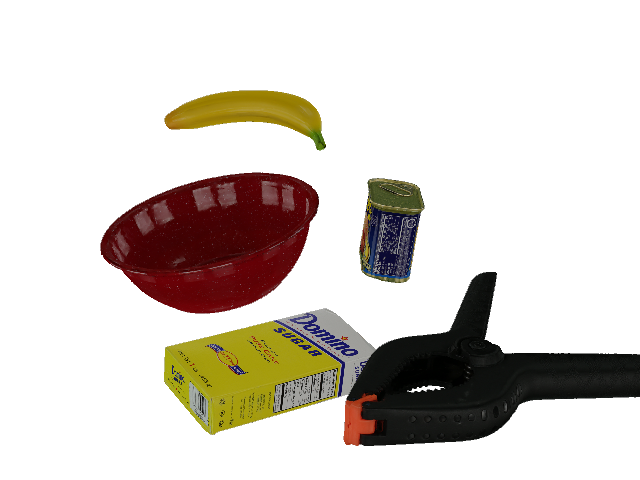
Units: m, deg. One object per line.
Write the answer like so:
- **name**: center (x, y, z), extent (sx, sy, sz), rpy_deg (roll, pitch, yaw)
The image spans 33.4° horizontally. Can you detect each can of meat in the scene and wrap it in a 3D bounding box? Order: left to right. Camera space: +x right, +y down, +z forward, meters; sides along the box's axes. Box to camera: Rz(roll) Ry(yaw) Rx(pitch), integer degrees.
- **can of meat**: center (0.073, -0.011, 1.137), extent (0.057, 0.084, 0.102), rpy_deg (7, 19, -2)

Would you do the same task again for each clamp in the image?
- **clamp**: center (0.092, 0.075, 0.661), extent (0.209, 0.036, 0.165), rpy_deg (-13, 27, -29)

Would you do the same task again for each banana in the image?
- **banana**: center (-0.080, -0.147, 1.232), extent (0.198, 0.037, 0.069), rpy_deg (8, 42, 16)

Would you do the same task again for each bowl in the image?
- **bowl**: center (-0.075, 0.007, 0.783), extent (0.162, 0.055, 0.162), rpy_deg (-10, 26, 5)

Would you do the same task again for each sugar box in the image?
- **sugar box**: center (-0.043, 0.114, 0.971), extent (0.175, 0.048, 0.093), rpy_deg (-14, 33, -30)
